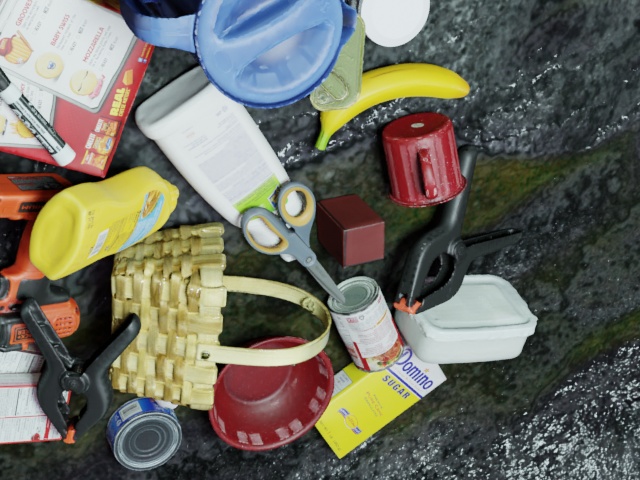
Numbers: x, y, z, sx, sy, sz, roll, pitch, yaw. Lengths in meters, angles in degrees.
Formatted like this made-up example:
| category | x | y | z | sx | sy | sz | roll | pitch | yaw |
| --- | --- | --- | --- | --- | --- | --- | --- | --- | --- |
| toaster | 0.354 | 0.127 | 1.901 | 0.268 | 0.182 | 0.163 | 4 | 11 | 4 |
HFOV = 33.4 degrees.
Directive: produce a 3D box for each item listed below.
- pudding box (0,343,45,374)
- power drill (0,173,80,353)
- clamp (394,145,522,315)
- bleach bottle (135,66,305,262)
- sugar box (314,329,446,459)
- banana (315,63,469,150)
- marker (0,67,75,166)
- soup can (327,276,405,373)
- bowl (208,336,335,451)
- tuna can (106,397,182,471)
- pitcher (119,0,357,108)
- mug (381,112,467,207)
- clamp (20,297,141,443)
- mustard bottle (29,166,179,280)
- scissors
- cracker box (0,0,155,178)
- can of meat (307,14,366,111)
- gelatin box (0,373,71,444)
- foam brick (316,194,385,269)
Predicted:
| category | x | y | z | sx | sy | sz | roll | pitch | yaw |
| --- | --- | --- | --- | --- | --- | --- | --- | --- | --- |
| pudding box | -0.360 | 0.142 | 1.145 | 0.113 | 0.039 | 0.090 | 14 | 109 | -34 |
| power drill | -0.319 | 0.028 | 1.073 | 0.184 | 0.057 | 0.188 | -7 | 122 | -43 |
| clamp | 0.156 | -0.001 | 1.286 | 0.209 | 0.036 | 0.164 | -45 | 125 | -24 |
| bleach bottle | -0.091 | -0.064 | 1.151 | 0.102 | 0.068 | 0.250 | -35 | 128 | -3 |
| sugar box | 0.070 | 0.194 | 1.373 | 0.176 | 0.048 | 0.093 | -35 | 125 | -4 |
| banana | 0.078 | -0.164 | 1.195 | 0.197 | 0.037 | 0.069 | -21 | 139 | -13 |
| marker | -0.268 | -0.116 | 0.975 | 0.020 | 0.020 | 0.121 | -38 | 125 | -3 |
| soup can | 0.056 | 0.103 | 1.305 | 0.068 | 0.069 | 0.102 | -30 | 124 | -8 |
| bowl | -0.066 | 0.174 | 1.292 | 0.162 | 0.055 | 0.162 | -11 | 120 | -20 |
| tuna can | -0.208 | 0.230 | 1.267 | 0.086 | 0.034 | 0.086 | -11 | 120 | -20 |
| pitcher | -0.091 | -0.218 | 0.955 | 0.145 | 0.243 | 0.149 | -48 | 125 | 4 |
| mug | 0.116 | -0.089 | 1.206 | 0.093 | 0.117 | 0.081 | -11 | 117 | 6 |
| clamp | -0.241 | 0.135 | 1.101 | 0.120 | 0.039 | 0.171 | 5 | 121 | 6 |
| mustard bottle | -0.203 | -0.027 | 1.072 | 0.191 | 0.058 | 0.096 | -29 | 153 | -58 |
| scissors | -0.008 | 0.001 | 1.191 | 0.201 | 0.016 | 0.096 | 31 | 99 | -43 |
| cracker box | -0.279 | -0.168 | 1.000 | 0.213 | 0.072 | 0.164 | 15 | 108 | -30 |
| can of meat | 0.002 | -0.196 | 1.109 | 0.057 | 0.084 | 0.102 | -9 | 119 | -22 |
| gelatin box | -0.316 | 0.180 | 1.146 | 0.089 | 0.030 | 0.073 | 2 | 115 | -31 |
| foam brick | 0.034 | -0.011 | 1.228 | 0.051 | 0.078 | 0.053 | -13 | 123 | -20 |
